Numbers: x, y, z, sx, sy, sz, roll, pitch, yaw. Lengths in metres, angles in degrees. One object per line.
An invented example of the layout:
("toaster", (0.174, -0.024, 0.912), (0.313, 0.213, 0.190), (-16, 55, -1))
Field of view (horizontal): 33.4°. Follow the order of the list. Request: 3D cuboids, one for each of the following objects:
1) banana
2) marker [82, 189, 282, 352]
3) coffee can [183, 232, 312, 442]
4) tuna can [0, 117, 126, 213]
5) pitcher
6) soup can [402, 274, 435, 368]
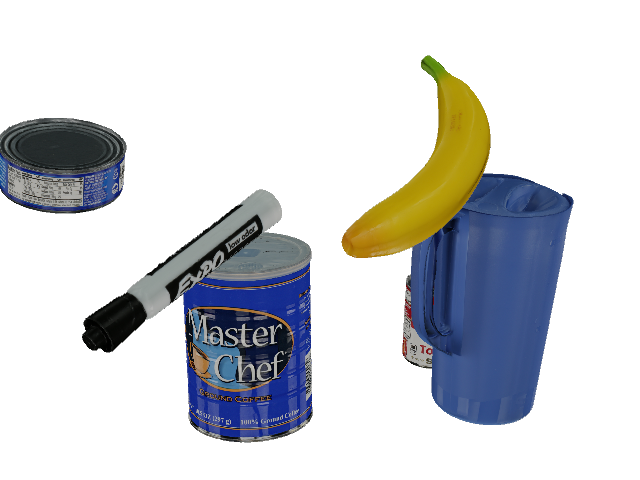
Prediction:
("banana", (0.075, -0.050, 0.725), (0.070, 0.197, 0.037), (17, -41, 10))
("marker", (-0.063, 0.013, 0.499), (0.020, 0.020, 0.120), (0, 31, 47))
("coffee can", (-0.058, 0.074, 0.851), (0.103, 0.140, 0.103), (-1, 17, 0))
("tuna can", (-0.177, -0.052, 0.732), (0.086, 0.034, 0.086), (6, 29, -4))
("pitcher", (0.167, 0.062, 1.083), (0.149, 0.243, 0.145), (6, 21, 8))
("soup can", (0.135, 0.096, 1.296), (0.068, 0.102, 0.068), (1, 24, -1))
